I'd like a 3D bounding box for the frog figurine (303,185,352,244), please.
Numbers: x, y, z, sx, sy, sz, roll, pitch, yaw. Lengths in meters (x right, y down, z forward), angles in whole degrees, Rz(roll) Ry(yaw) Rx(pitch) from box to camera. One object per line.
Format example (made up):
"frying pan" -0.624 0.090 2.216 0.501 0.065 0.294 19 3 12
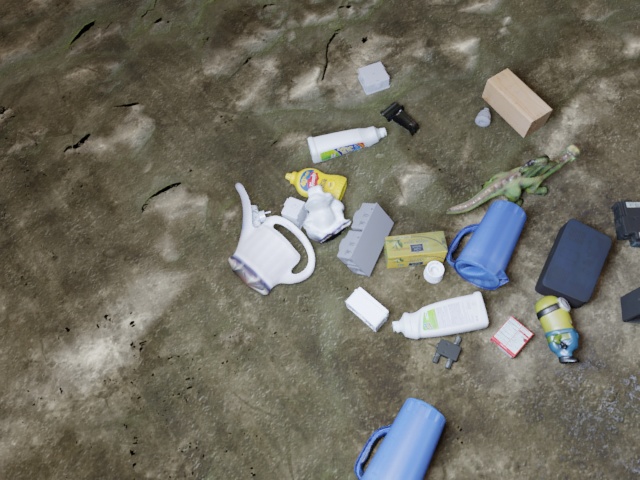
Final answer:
"frog figurine" 0.005 -0.077 1.532 0.137 0.122 0.161 -36 78 8

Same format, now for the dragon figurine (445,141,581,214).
"dragon figurine" 0.568 -0.182 1.481 0.411 0.239 0.124 -23 72 -8

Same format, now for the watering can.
"watering can" -0.178 0.010 1.507 0.348 0.102 0.227 42 74 5
